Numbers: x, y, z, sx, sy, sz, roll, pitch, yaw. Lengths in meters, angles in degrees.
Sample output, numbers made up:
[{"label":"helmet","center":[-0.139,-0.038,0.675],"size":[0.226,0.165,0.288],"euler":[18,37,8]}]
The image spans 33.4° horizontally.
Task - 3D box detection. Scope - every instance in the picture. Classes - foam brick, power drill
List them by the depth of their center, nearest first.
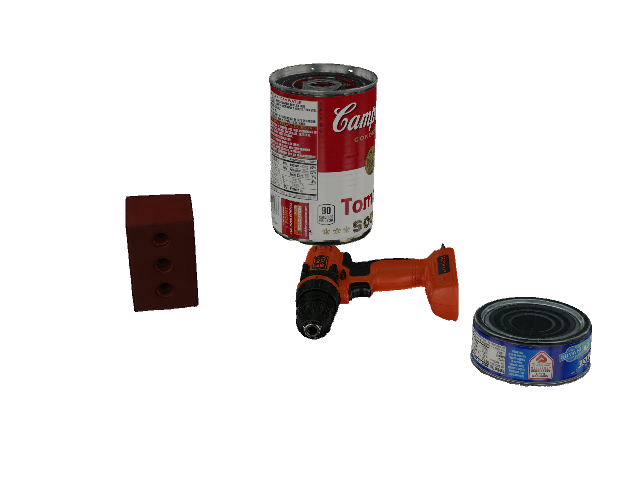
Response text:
[{"label":"foam brick","center":[-0.125,0.009,0.844],"size":[0.053,0.078,0.051],"euler":[-5,27,-7]},{"label":"power drill","center":[0.065,0.057,1.241],"size":[0.187,0.057,0.184],"euler":[1,28,5]}]

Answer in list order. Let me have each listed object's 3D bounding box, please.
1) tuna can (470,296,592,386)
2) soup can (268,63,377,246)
[{"label":"tuna can","center":[0.152,0.071,0.770],"size":[0.086,0.034,0.086],"euler":[-1,20,0]},{"label":"soup can","center":[0.001,-0.055,0.682],"size":[0.068,0.102,0.068],"euler":[0,23,0]}]
